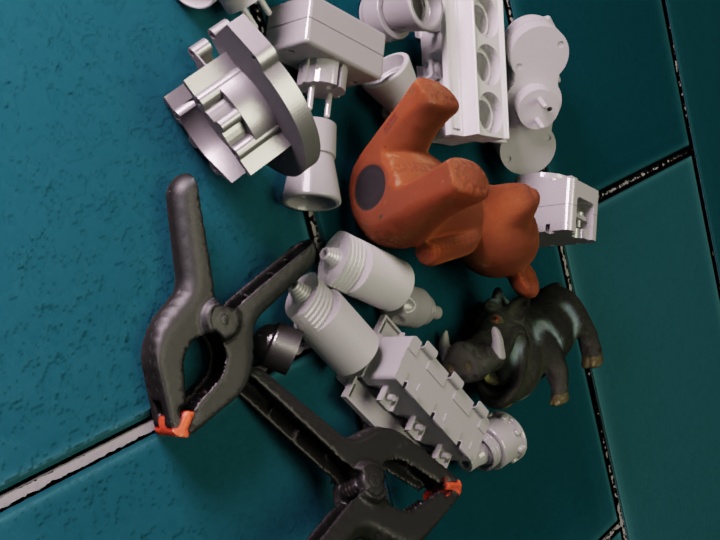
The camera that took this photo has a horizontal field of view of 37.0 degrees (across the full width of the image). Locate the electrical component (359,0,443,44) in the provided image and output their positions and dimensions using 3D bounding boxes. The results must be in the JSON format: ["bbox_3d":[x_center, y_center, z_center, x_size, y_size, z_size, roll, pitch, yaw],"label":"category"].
[{"bbox_3d":[0.033,-0.211,0.875,0.045,0.055,0.045,6,82,-47],"label":"electrical component"}]

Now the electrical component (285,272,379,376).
[{"bbox_3d":[-0.026,0.037,0.796,0.081,0.043,0.043,49,53,-32],"label":"electrical component"}]

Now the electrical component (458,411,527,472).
[{"bbox_3d":[0.111,0.154,0.934,0.062,0.048,0.048,-25,105,-39],"label":"electrical component"}]

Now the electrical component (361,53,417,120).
[{"bbox_3d":[0.034,-0.142,0.877,0.055,0.045,0.045,53,51,-31],"label":"electrical component"}]

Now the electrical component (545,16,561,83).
[{"bbox_3d":[0.166,-0.188,1.023,0.076,0.047,0.065,53,52,-30],"label":"electrical component"}]

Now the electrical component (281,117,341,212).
[{"bbox_3d":[-0.035,-0.081,0.800,0.044,0.044,0.065,15,70,-46],"label":"electrical component"}]

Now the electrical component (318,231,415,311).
[{"bbox_3d":[0.000,0.000,0.828,0.081,0.043,0.043,25,68,-43],"label":"electrical component"}]

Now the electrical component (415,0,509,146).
[{"bbox_3d":[0.087,-0.171,0.924,0.079,0.063,0.121,0,86,-47],"label":"electrical component"}]

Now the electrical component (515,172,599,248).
[{"bbox_3d":[0.166,-0.054,0.979,0.050,0.089,0.055,18,73,-45],"label":"electrical component"}]

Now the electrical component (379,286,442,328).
[{"bbox_3d":[0.045,0.031,0.881,0.061,0.035,0.035,15,76,-48],"label":"electrical component"}]

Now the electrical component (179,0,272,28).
[{"bbox_3d":[-0.088,-0.206,0.750,0.079,0.044,0.077,56,50,-28],"label":"electrical component"}]

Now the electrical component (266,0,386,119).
[{"bbox_3d":[-0.028,-0.152,0.809,0.083,0.047,0.075,17,74,-45],"label":"electrical component"}]

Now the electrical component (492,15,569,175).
[{"bbox_3d":[0.153,-0.148,0.952,0.073,0.052,0.138,-103,-166,-60],"label":"electrical component"}]

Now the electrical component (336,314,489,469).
[{"bbox_3d":[0.046,0.103,0.854,0.121,0.063,0.078,49,53,-33],"label":"electrical component"}]
